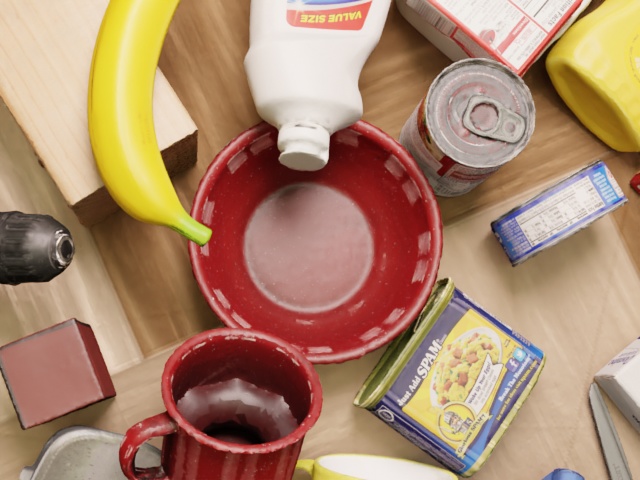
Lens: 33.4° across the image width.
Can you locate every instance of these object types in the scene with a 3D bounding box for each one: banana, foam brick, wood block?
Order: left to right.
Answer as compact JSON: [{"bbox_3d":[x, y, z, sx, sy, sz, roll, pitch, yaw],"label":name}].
[{"bbox_3d":[-0.169,-0.122,0.675,0.090,0.091,0.206,-32,87,-9],"label":"wood block"},{"bbox_3d":[-0.161,0.082,0.654,0.053,0.078,0.051,-22,86,-7],"label":"foam brick"},{"bbox_3d":[-0.099,-0.094,0.616,0.069,0.037,0.198,3,81,-27],"label":"banana"}]

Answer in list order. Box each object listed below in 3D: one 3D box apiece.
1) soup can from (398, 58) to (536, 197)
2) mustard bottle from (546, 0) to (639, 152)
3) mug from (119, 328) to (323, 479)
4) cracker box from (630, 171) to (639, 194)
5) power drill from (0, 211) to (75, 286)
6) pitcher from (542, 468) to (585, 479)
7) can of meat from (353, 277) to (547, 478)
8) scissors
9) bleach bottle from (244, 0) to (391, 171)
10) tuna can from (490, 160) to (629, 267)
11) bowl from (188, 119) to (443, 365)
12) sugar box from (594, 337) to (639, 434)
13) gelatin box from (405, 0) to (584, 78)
[{"bbox_3d":[0.091,-0.069,0.688,0.068,0.102,0.068,1,81,-6],"label":"soup can"},{"bbox_3d":[0.244,-0.159,0.736,0.096,0.058,0.191,44,78,-19],"label":"mustard bottle"},{"bbox_3d":[-0.061,0.115,0.625,0.117,0.082,0.093,-14,47,-28],"label":"mug"},{"bbox_3d":[0.321,-0.099,0.685,0.072,0.164,0.213,45,80,-1],"label":"cracker box"},{"bbox_3d":[-0.234,-0.061,0.622,0.185,0.057,0.188,0,103,21],"label":"power drill"},{"bbox_3d":[0.129,0.226,0.576,0.145,0.243,0.149,-28,83,1],"label":"pitcher"},{"bbox_3d":[0.085,0.089,0.688,0.084,0.057,0.102,36,80,-2],"label":"can of meat"},{"bbox_3d":[0.196,0.205,0.703,0.096,0.016,0.202,-30,86,-9],"label":"scissors"},{"bbox_3d":[0.008,-0.161,0.679,0.102,0.068,0.251,13,68,-21],"label":"bleach bottle"},{"bbox_3d":[0.155,-0.017,0.696,0.086,0.086,0.034,-29,84,-9],"label":"tuna can"},{"bbox_3d":[-0.005,0.001,0.692,0.162,0.055,0.162,1,82,-6],"label":"bowl"},{"bbox_3d":[0.282,0.071,0.716,0.176,0.048,0.093,-39,88,-11],"label":"sugar box"},{"bbox_3d":[0.111,-0.152,0.676,0.089,0.030,0.073,40,79,1],"label":"gelatin box"}]
